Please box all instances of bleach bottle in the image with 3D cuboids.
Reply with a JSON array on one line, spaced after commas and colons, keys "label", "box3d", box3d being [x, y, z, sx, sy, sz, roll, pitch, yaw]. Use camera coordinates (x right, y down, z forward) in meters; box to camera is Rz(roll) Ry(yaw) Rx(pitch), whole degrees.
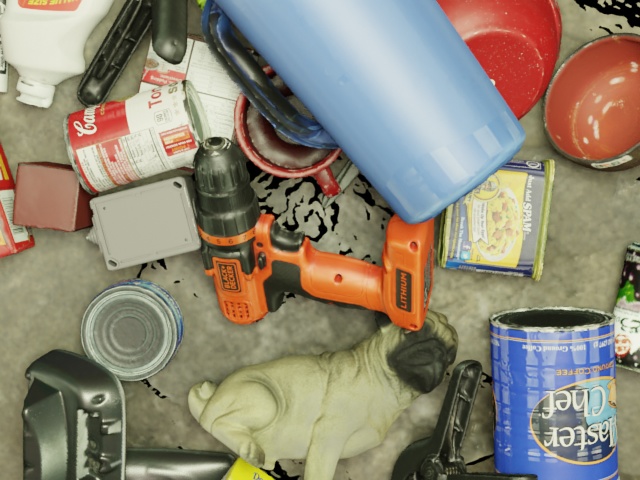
[{"label": "bleach bottle", "box3d": [-0.197, -0.231, 0.878, 0.102, 0.068, 0.251, 16, 99, -3]}]

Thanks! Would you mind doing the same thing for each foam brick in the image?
[{"label": "foam brick", "box3d": [-0.218, -0.037, 0.888, 0.053, 0.078, 0.051, 8, 95, 1]}]

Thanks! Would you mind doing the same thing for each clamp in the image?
[{"label": "clamp", "box3d": [0.110, 0.196, 0.879, 0.039, 0.120, 0.172, 7, 127, -29]}, {"label": "clamp", "box3d": [-0.132, -0.205, 0.858, 0.036, 0.165, 0.210, 27, 63, -30]}]

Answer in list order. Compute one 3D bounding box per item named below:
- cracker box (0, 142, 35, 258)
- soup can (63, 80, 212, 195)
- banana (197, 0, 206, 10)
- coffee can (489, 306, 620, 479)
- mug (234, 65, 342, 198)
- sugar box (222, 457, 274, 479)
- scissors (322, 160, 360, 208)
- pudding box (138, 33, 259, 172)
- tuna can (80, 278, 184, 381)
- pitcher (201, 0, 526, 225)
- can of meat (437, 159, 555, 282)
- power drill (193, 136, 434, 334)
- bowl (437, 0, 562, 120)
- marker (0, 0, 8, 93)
[{"label": "cracker box", "box3d": [-0.369, -0.035, 0.896, 0.214, 0.072, 0.164, -19, 94, 4]}, {"label": "soup can", "box3d": [-0.143, -0.082, 0.849, 0.102, 0.068, 0.068, -16, 95, 6]}, {"label": "banana", "box3d": [-0.040, -0.258, 0.868, 0.197, 0.070, 0.037, -51, 128, -7]}, {"label": "coffee can", "box3d": [0.193, 0.132, 0.881, 0.103, 0.103, 0.140, -3, 96, 2]}, {"label": "mug", "box3d": [-0.015, -0.088, 0.875, 0.093, 0.081, 0.117, -31, 94, 4]}, {"label": "sugar box", "box3d": [-0.081, 0.276, 0.909, 0.093, 0.048, 0.176, 36, 116, -2]}, {"label": "scissors", "box3d": [0.054, -0.125, 0.903, 0.202, 0.016, 0.096, -37, 92, 5]}, {"label": "pudding box", "box3d": [-0.107, -0.115, 0.897, 0.090, 0.039, 0.113, 14, 98, 1]}, {"label": "tuna can", "box3d": [-0.162, 0.078, 0.920, 0.086, 0.034, 0.086, 0, 96, 1]}, {"label": "pitcher", "box3d": [0.027, -0.129, 0.765, 0.145, 0.149, 0.243, -38, 91, -7]}, {"label": "can of meat", "box3d": [0.145, -0.021, 0.891, 0.084, 0.057, 0.102, 6, 96, 3]}, {"label": "power drill", "box3d": [-0.006, 0.001, 0.843, 0.188, 0.057, 0.184, 8, 135, 15]}, {"label": "bowl", "box3d": [0.123, -0.137, 0.841, 0.162, 0.055, 0.162, -6, 128, -8]}, {"label": "marker", "box3d": [-0.271, -0.186, 0.904, 0.020, 0.020, 0.121, 5, 95, 1]}]
